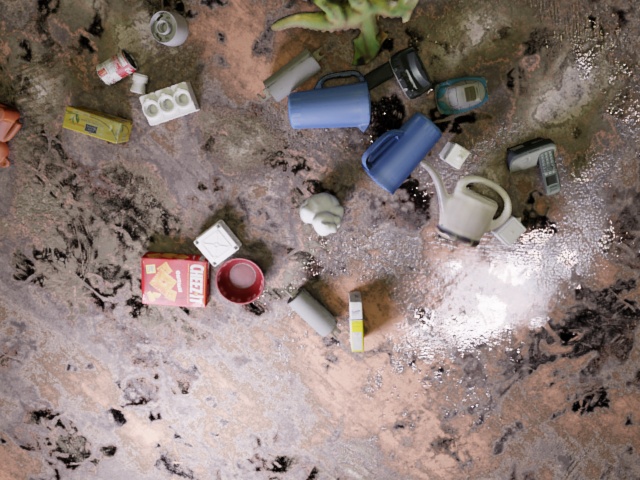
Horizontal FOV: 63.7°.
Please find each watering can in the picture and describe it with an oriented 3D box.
[{"bbox_3d":[0.428,-0.105,1.601,0.346,0.105,0.222,19,104,-13],"label":"watering can"}]

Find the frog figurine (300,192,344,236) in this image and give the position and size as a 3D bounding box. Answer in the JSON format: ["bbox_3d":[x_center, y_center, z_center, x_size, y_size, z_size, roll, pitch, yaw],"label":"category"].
[{"bbox_3d":[0.005,-0.080,1.589,0.137,0.161,0.121,6,104,-1],"label":"frog figurine"}]

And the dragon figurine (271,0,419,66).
[{"bbox_3d":[0.087,-0.622,1.500,0.408,0.124,0.239,-25,111,15],"label":"dragon figurine"}]
